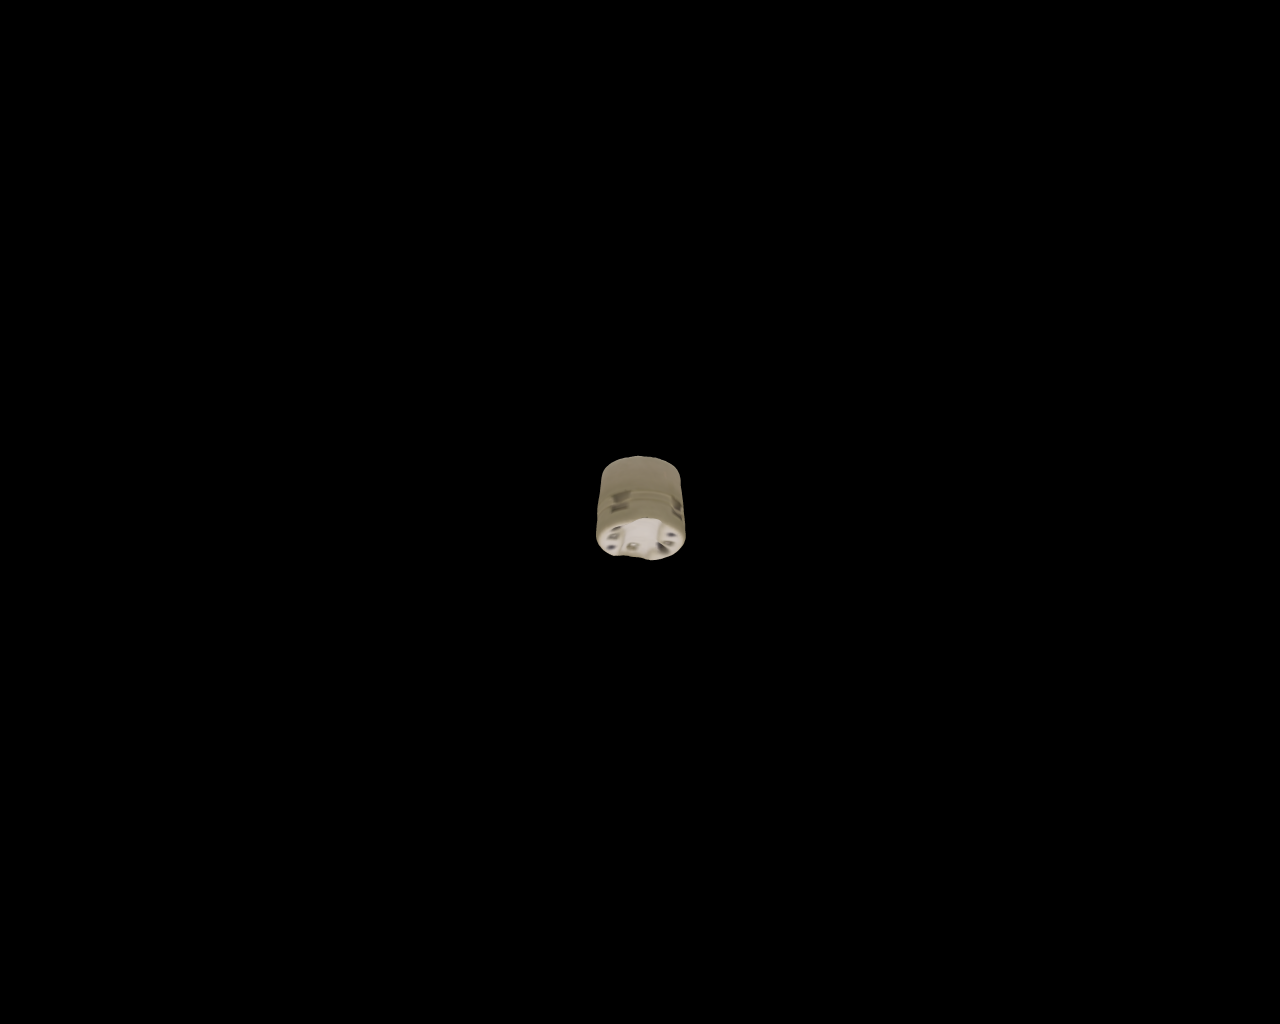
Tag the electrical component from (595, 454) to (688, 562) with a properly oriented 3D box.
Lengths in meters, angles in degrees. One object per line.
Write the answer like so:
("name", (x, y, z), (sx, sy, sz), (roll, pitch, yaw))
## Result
("electrical component", (0.001, -0.003, 0.650), (0.055, 0.047, 0.055), (0, -28, 0))
